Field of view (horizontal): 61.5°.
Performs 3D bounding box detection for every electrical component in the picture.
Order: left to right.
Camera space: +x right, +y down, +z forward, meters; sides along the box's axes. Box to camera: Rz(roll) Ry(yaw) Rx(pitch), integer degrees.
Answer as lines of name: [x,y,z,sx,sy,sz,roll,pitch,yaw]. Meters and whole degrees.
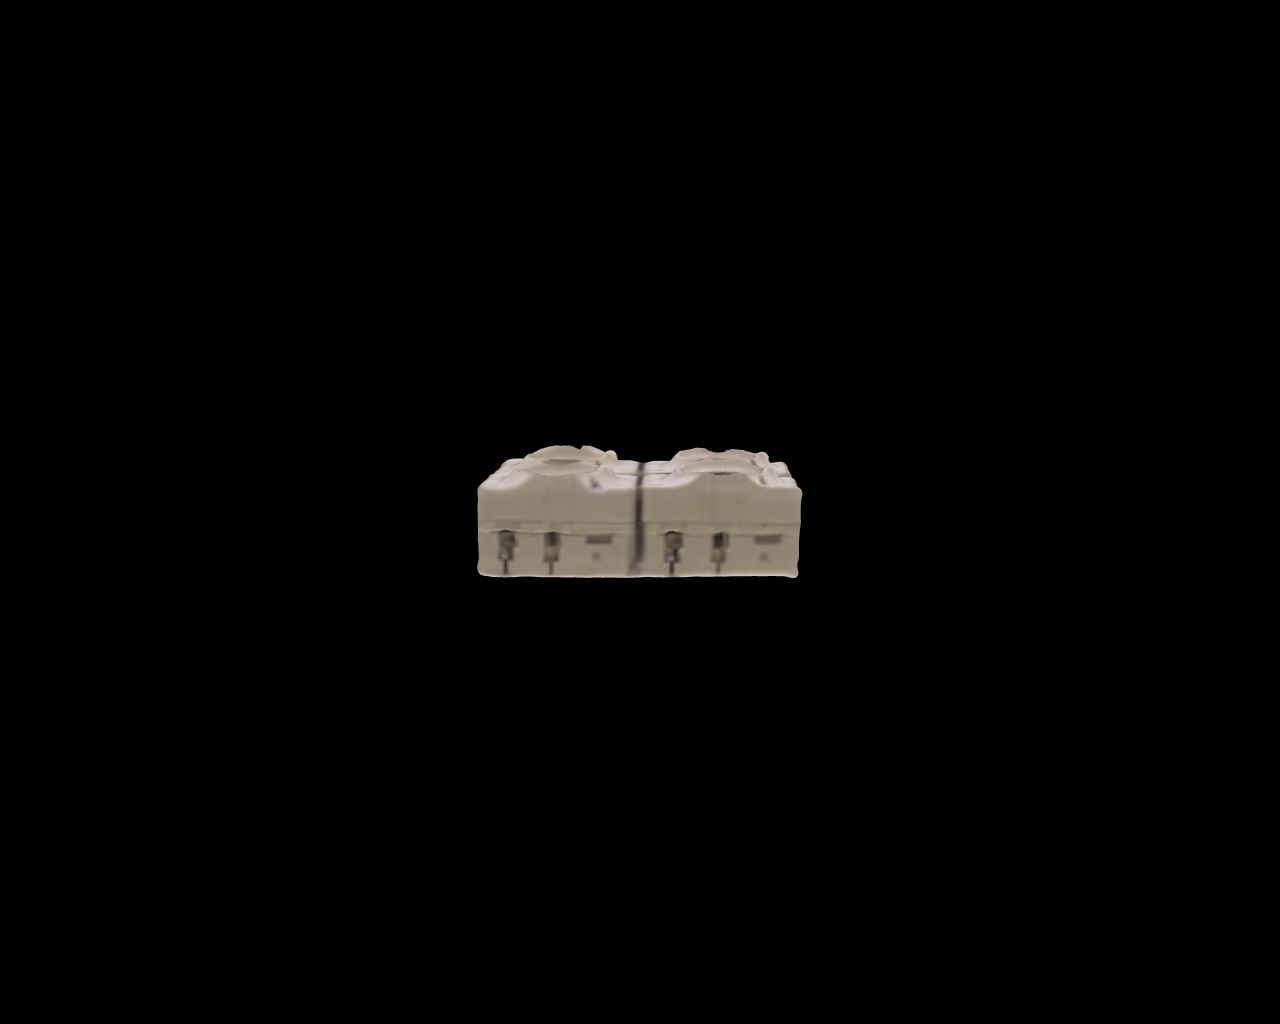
electrical component: [0.001,-0.003,0.650,0.186,0.060,0.105,0,12,2]
